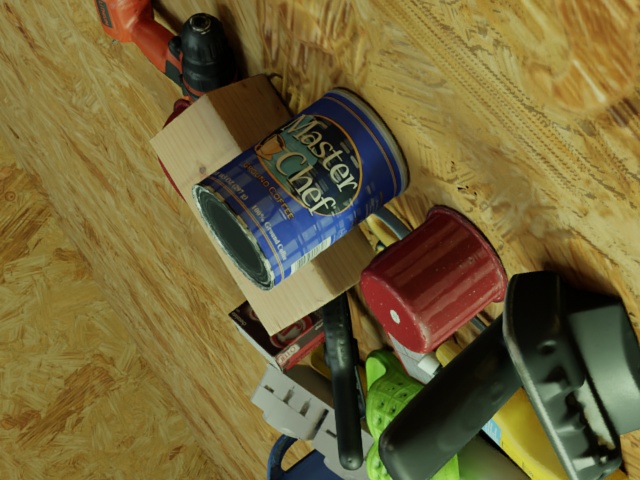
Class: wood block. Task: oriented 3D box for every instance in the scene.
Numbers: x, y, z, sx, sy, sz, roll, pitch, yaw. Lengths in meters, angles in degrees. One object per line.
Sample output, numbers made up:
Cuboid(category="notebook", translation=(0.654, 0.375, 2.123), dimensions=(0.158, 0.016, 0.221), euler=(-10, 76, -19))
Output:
Cuboid(category="wood block", translation=(-0.048, -0.033, 0.956), dimensions=(0.091, 0.090, 0.206), euler=(-33, 89, 38))

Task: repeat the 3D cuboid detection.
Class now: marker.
Cuboid(category="marker", translation=(0.141, 0.140, 0.951), dimensions=(0.121, 0.020, 0.020), euler=(36, 161, 7))

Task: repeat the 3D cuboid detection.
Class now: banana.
Cuboid(category="banana", translation=(0.036, 0.165, 1.310), dimensions=(0.069, 0.037, 0.198), euler=(35, 177, -30))

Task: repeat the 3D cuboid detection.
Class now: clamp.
Cuboid(category="clamp", translation=(0.024, 0.123, 1.136), dimensions=(0.164, 0.036, 0.210), euler=(-31, -67, -85))

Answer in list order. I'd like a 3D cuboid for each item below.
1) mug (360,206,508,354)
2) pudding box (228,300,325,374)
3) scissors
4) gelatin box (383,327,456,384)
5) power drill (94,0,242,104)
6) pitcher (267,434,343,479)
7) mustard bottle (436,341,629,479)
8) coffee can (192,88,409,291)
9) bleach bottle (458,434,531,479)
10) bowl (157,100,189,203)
Cuboid(category="mug", translation=(0.079, 0.030, 0.837), dimensions=(0.117, 0.081, 0.093), euler=(30, 152, 53))
Cuboid(category="pudding box", translation=(-0.045, 0.099, 1.292), dimensions=(0.114, 0.090, 0.039), euler=(35, 157, 49))
Cuboid(category="scissors", translation=(0.106, 0.051, 0.920), dimensions=(0.202, 0.016, 0.096), euler=(50, 165, 13))
Cuboid(category="gelatin box", translation=(0.102, 0.105, 1.014), dimensions=(0.089, 0.030, 0.073), euler=(21, 142, 60))
Cuboid(category="power drill", translation=(-0.148, -0.197, 1.038), dimensions=(0.188, 0.057, 0.184), euler=(47, 162, 20))
Cuboid(category="pitcher", translation=(-0.004, 0.328, 1.372), dimensions=(0.149, 0.242, 0.145), euler=(49, 166, 36))
Cuboid(category="mustard bottle", translation=(0.166, 0.153, 0.884), dimensions=(0.192, 0.058, 0.096), euler=(44, 175, 28))
Cuboid(category="coffee can", translation=(-0.015, -0.041, 0.847), dimensions=(0.103, 0.140, 0.103), euler=(47, 163, 20))
Cuboid(category="bleach bottle", translation=(0.174, 0.251, 0.972), dimensions=(0.102, 0.068, 0.251), euler=(66, 171, -8))
Cuboid(category="bowl", translation=(-0.143, -0.083, 1.257), dimensions=(0.162, 0.055, 0.162), euler=(47, 162, 20))
